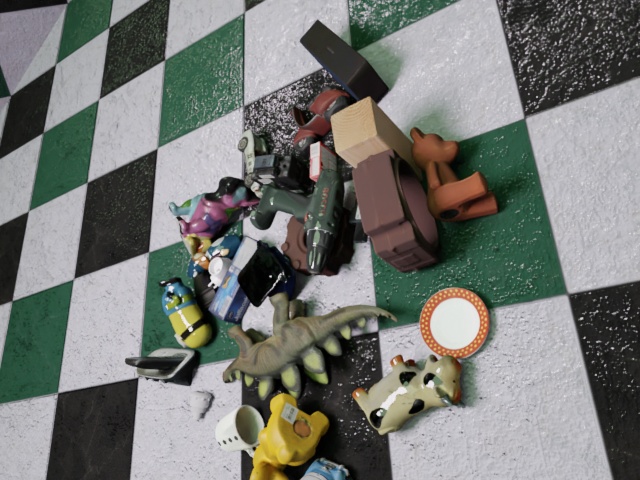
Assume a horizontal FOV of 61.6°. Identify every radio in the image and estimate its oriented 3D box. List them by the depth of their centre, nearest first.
[{"bbox_3d":[0.056,-0.408,1.256,0.073,0.131,0.230,-44,53,12],"label":"radio"}]

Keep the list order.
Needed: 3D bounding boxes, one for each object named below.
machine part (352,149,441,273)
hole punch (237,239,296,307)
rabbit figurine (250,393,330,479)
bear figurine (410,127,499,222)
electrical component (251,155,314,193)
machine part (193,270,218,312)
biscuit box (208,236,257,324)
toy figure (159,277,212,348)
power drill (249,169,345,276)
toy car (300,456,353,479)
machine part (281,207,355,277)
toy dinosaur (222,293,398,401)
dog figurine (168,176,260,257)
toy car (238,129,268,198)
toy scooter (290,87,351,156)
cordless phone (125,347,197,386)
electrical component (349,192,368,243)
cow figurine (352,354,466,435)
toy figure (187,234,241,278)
[{"bbox_3d":[0.149,-0.053,1.006,0.087,0.200,0.201,-24,60,23],"label":"machine part"},{"bbox_3d":[-0.105,0.083,1.192,0.115,0.092,0.142,-53,46,17],"label":"hole punch"},{"bbox_3d":[-0.073,0.410,1.033,0.173,0.122,0.162,-51,17,37],"label":"rabbit figurine"},{"bbox_3d":[0.249,-0.135,1.027,0.132,0.120,0.196,-18,57,25],"label":"bear figurine"},{"bbox_3d":[-0.092,-0.155,1.259,0.115,0.134,0.058,-1,72,32],"label":"electrical component"},{"bbox_3d":[-0.297,0.113,1.358,0.084,0.039,0.139,-35,57,25],"label":"machine part"},{"bbox_3d":[-0.185,0.096,1.270,0.059,0.062,0.202,24,87,38],"label":"biscuit box"},{"bbox_3d":[-0.326,0.175,1.296,0.089,0.082,0.180,-27,80,33],"label":"toy figure"},{"bbox_3d":[-0.050,-0.047,1.151,0.208,0.086,0.232,8,73,39],"label":"power drill"},{"bbox_3d":[-0.008,0.482,0.968,0.109,0.102,0.161,9,79,36],"label":"toy car"},{"bbox_3d":[-0.002,-0.004,1.186,0.179,0.056,0.179,-13,64,29],"label":"machine part"},{"bbox_3d":[-0.051,0.214,1.109,0.471,0.105,0.198,-37,62,29],"label":"toy dinosaur"},{"bbox_3d":[-0.256,-0.067,1.366,0.219,0.191,0.109,-24,49,-15],"label":"dog figurine"},{"bbox_3d":[-0.158,-0.189,1.356,0.056,0.073,0.202,-29,57,23],"label":"toy car"},{"bbox_3d":[-0.011,-0.304,1.302,0.184,0.075,0.135,-45,51,18],"label":"toy scooter"},{"bbox_3d":[-0.399,0.292,1.265,0.147,0.184,0.088,-3,75,34],"label":"cordless phone"},{"bbox_3d":[0.104,-0.045,1.132,0.075,0.047,0.119,-5,70,34],"label":"electrical component"},{"bbox_3d":[0.165,0.269,0.942,0.195,0.085,0.127,-42,52,15],"label":"cow figurine"},{"bbox_3d":[-0.264,0.040,1.324,0.154,0.064,0.058,-30,75,-7],"label":"toy figure"}]
